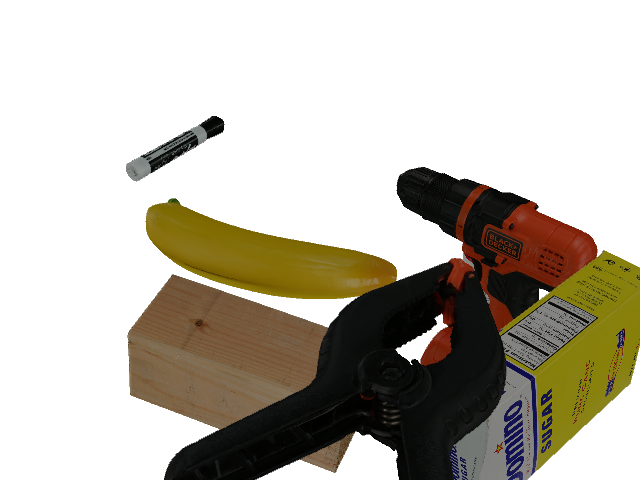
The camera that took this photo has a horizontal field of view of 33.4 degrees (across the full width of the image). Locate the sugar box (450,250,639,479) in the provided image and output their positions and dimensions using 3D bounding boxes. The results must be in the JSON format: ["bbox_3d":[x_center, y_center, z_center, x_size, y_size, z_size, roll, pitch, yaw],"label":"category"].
[{"bbox_3d":[0.130,0.085,0.630,0.048,0.093,0.175,27,43,32],"label":"sugar box"}]

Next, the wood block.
[{"bbox_3d":[-0.062,0.119,0.975,0.206,0.090,0.090,18,43,13],"label":"wood block"}]

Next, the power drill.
[{"bbox_3d":[0.136,0.041,0.924,0.185,0.188,0.057,28,40,31],"label":"power drill"}]

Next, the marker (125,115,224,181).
[{"bbox_3d":[-0.137,-0.090,1.025,0.020,0.020,0.120,0,27,45],"label":"marker"}]

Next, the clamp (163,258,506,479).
[{"bbox_3d":[0.034,0.072,0.430,0.120,0.039,0.171,30,51,21],"label":"clamp"}]

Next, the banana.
[{"bbox_3d":[-0.048,0.004,0.691,0.198,0.037,0.069,19,37,32],"label":"banana"}]

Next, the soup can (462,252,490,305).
[{"bbox_3d":[0.188,0.011,1.153,0.068,0.102,0.068,-1,34,1],"label":"soup can"}]
